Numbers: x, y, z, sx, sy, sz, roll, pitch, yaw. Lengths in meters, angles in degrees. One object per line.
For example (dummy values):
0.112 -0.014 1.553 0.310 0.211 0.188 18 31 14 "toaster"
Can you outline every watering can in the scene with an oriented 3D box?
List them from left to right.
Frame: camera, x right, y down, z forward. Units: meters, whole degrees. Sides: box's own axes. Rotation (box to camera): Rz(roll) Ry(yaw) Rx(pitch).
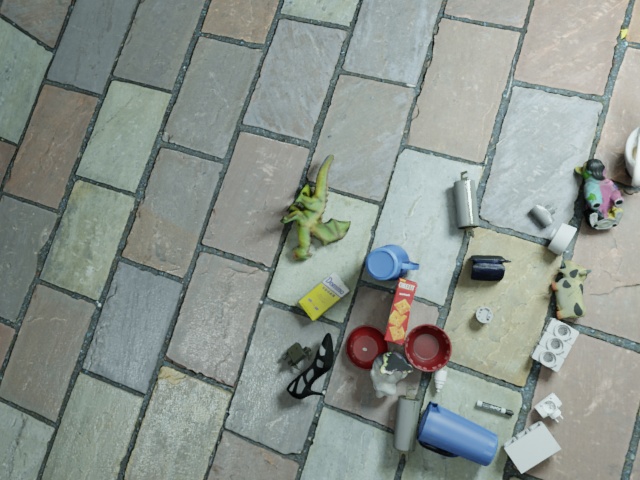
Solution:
1.062 -0.329 1.682 0.104 0.222 0.350 10 83 32 "watering can"

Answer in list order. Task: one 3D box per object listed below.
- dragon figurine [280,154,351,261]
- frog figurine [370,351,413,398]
0.006 -0.098 1.950 0.242 0.122 0.410 38 92 -2 "dragon figurine"
0.238 0.467 1.788 0.138 0.155 0.125 -13 49 -27 "frog figurine"
